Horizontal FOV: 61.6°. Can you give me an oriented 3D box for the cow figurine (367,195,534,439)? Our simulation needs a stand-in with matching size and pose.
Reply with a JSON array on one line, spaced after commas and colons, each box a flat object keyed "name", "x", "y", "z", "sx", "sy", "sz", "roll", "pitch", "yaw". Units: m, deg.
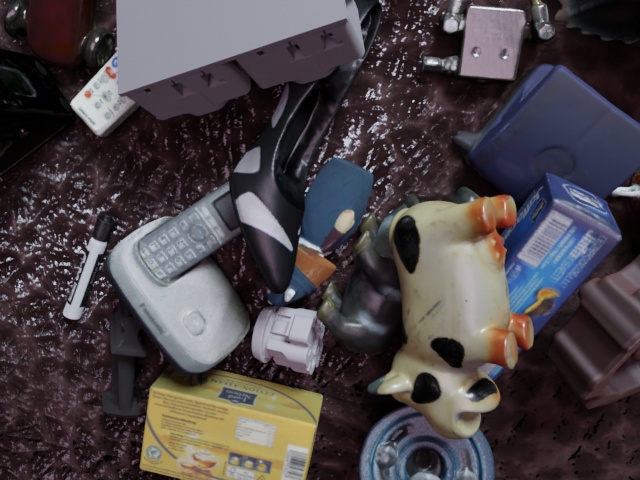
[{"name": "cow figurine", "x": 0.098, "y": 0.065, "z": 0.429, "sx": 0.127, "sy": 0.085, "sz": 0.194, "roll": -4, "pitch": 98, "yaw": 40}]

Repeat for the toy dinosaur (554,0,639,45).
[{"name": "toy dinosaur", "x": 0.218, "y": -0.309, "z": 0.402, "sx": 0.192, "sy": 0.131, "sz": 0.404, "roll": -33, "pitch": 89, "yaw": 7}]

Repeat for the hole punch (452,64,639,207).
[{"name": "hole punch", "x": 0.203, "y": -0.079, "z": 0.463, "sx": 0.142, "sy": 0.092, "sz": 0.115, "roll": 34, "pitch": 106, "yaw": -5}]

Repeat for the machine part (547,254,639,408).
[{"name": "machine part", "x": 0.277, "y": 0.067, "z": 0.450, "sx": 0.179, "sy": 0.056, "sz": 0.179, "roll": -17, "pitch": 137, "yaw": -16}]

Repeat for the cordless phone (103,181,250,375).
[{"name": "cordless phone", "x": -0.095, "y": 0.024, "z": 0.524, "sx": 0.184, "sy": 0.089, "sz": 0.146, "roll": -36, "pitch": 96, "yaw": -7}]

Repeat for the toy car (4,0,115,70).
[{"name": "toy car", "x": -0.218, "y": -0.249, "z": 0.469, "sx": 0.089, "sy": 0.053, "sz": 0.202, "roll": 20, "pitch": 120, "yaw": -4}]

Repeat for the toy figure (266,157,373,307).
[{"name": "toy figure", "x": -0.002, "y": -0.001, "z": 0.509, "sx": 0.058, "sy": 0.064, "sz": 0.154, "roll": 26, "pitch": 102, "yaw": -6}]

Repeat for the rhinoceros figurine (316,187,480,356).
[{"name": "rhinoceros figurine", "x": 0.078, "y": 0.028, "z": 0.502, "sx": 0.112, "sy": 0.073, "sz": 0.190, "roll": 37, "pitch": 103, "yaw": -1}]

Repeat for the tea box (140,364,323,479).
[{"name": "tea box", "x": -0.090, "y": 0.197, "z": 0.555, "sx": 0.170, "sy": 0.068, "sz": 0.098, "roll": 14, "pitch": 102, "yaw": 4}]

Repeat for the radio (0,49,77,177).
[{"name": "radio", "x": -0.312, "y": -0.099, "z": 0.439, "sx": 0.131, "sy": 0.230, "sz": 0.073, "roll": -31, "pitch": 99, "yaw": 7}]

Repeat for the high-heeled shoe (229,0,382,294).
[{"name": "high-heeled shoe", "x": 0.001, "y": -0.086, "z": 0.459, "sx": 0.145, "sy": 0.086, "sz": 0.248, "roll": -14, "pitch": 76, "yaw": 22}]

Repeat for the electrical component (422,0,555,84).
[{"name": "electrical component", "x": 0.147, "y": -0.178, "z": 0.468, "sx": 0.102, "sy": 0.045, "sz": 0.078, "roll": 12, "pitch": 101, "yaw": 3}]

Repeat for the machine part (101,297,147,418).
[{"name": "machine part", "x": -0.202, "y": 0.122, "z": 0.555, "sx": 0.039, "sy": 0.084, "sz": 0.138, "roll": -2, "pitch": 117, "yaw": -31}]

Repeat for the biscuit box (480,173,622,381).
[{"name": "biscuit box", "x": 0.168, "y": 0.043, "z": 0.470, "sx": 0.059, "sy": 0.063, "sz": 0.202, "roll": 27, "pitch": 123, "yaw": 1}]

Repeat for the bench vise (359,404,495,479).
[{"name": "bench vise", "x": 0.080, "y": 0.238, "z": 0.470, "sx": 0.129, "sy": 0.240, "sz": 0.223, "roll": 29, "pitch": 87, "yaw": 3}]
